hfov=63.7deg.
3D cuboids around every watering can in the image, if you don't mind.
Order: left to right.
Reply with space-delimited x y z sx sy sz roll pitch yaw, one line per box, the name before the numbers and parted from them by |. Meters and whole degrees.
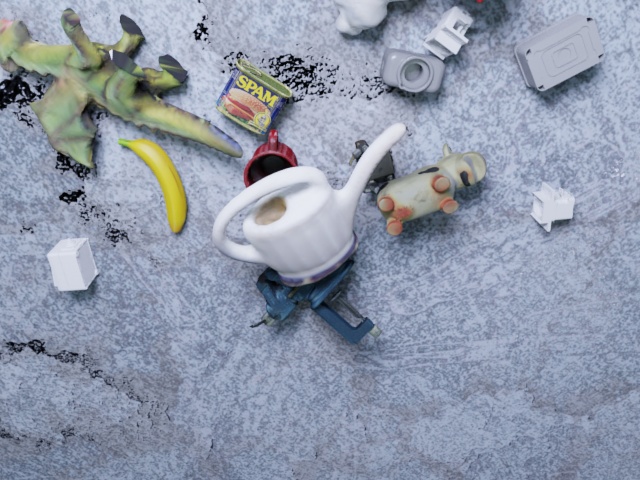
watering can | 0.003 -0.042 0.832 0.347 0.106 0.220 -25 137 6

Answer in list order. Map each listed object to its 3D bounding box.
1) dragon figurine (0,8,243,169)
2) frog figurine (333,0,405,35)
dragon figurine | -0.344 -0.214 0.836 0.239 0.125 0.407 -37 106 28
frog figurine | 0.082 -0.385 0.768 0.137 0.125 0.156 1 153 -10
